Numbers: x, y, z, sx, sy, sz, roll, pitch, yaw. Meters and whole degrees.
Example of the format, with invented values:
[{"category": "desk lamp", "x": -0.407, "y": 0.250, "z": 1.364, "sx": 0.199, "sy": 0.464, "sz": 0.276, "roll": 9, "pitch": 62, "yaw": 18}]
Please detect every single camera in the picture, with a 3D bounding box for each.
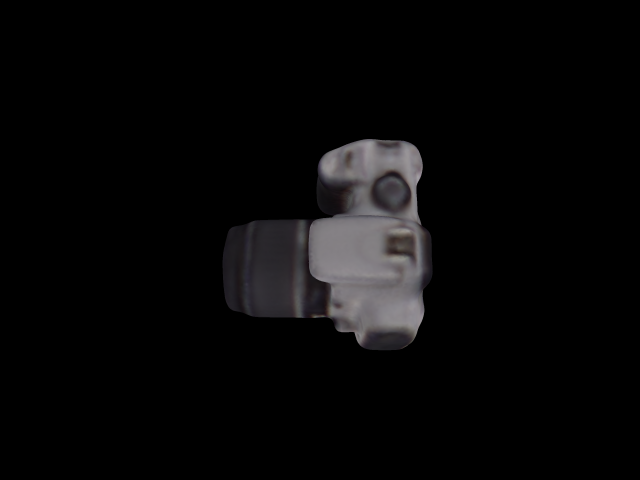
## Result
[{"category": "camera", "x": 0.004, "y": 0.001, "z": 0.400, "sx": 0.137, "sy": 0.101, "sz": 0.143, "roll": 0, "pitch": 73, "yaw": 0}]
